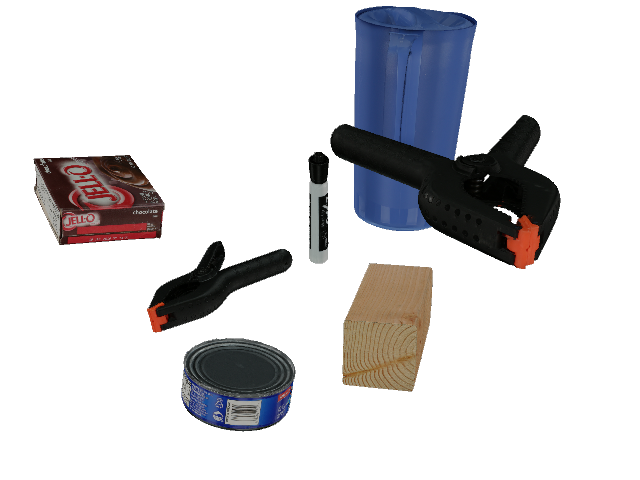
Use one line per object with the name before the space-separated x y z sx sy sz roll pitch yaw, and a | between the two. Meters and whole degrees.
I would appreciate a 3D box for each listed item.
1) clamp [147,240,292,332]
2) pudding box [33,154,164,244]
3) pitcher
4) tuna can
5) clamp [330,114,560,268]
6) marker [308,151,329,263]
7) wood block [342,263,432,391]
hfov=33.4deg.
clamp | -0.112 0.047 1.152 0.120 0.039 0.171 -5 26 35
pudding box | -0.197 -0.037 0.936 0.089 0.039 0.114 -4 26 -26
pitcher | 0.095 -0.135 1.199 0.149 0.243 0.145 -11 26 -30
tuna can | -0.063 0.110 0.818 0.086 0.034 0.086 7 23 -3
clamp | 0.096 -0.041 0.742 0.164 0.036 0.210 -2 27 -4
marker | -0.002 -0.031 1.007 0.020 0.121 0.020 0 37 0
wood block | 0.091 0.108 1.386 0.091 0.090 0.206 4 19 10
